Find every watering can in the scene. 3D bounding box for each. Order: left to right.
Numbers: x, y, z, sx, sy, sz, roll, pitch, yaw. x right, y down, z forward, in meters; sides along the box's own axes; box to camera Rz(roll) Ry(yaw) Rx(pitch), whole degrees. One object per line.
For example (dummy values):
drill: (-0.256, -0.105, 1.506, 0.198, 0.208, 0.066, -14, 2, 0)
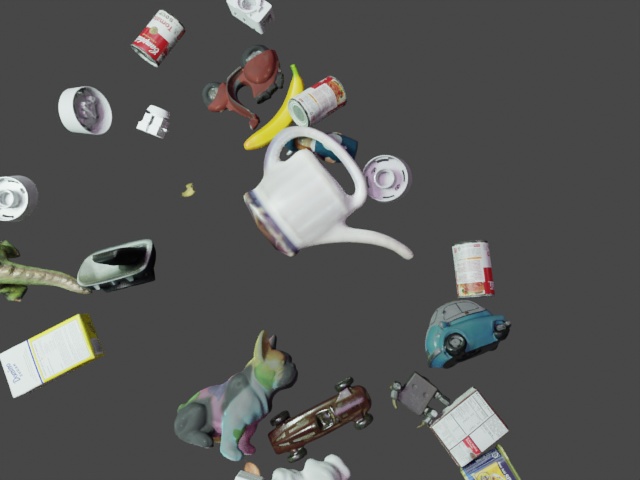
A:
watering can: (0.003, -0.050, 0.985, 0.224, 0.104, 0.348, -38, 89, 2)

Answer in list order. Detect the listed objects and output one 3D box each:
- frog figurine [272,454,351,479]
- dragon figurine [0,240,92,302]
frog figurine: (-0.026, 0.447, 0.907, 0.137, 0.120, 0.163, 38, 50, -1)
dragon figurine: (-0.662, 0.037, 0.958, 0.410, 0.240, 0.123, 8, 77, 8)
